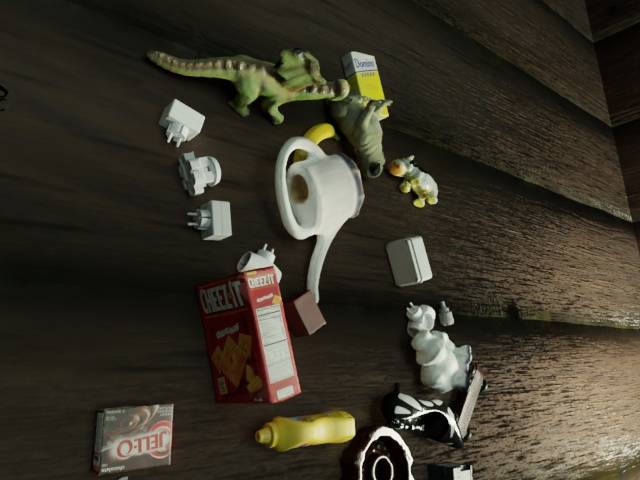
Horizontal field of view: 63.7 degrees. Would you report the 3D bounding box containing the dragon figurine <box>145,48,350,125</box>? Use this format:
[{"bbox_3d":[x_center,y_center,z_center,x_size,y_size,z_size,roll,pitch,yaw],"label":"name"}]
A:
[{"bbox_3d":[-0.105,-0.335,1.020,0.410,0.241,0.123,5,79,-42],"label":"dragon figurine"}]

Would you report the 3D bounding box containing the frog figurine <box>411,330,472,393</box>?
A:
[{"bbox_3d":[0.273,0.284,1.229,0.159,0.122,0.139,26,74,-14],"label":"frog figurine"}]

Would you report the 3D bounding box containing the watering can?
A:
[{"bbox_3d":[0.003,-0.056,1.115,0.227,0.104,0.345,-22,104,-44],"label":"watering can"}]
